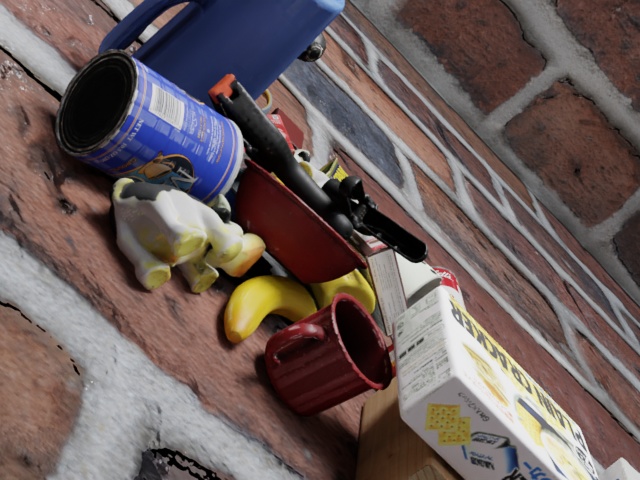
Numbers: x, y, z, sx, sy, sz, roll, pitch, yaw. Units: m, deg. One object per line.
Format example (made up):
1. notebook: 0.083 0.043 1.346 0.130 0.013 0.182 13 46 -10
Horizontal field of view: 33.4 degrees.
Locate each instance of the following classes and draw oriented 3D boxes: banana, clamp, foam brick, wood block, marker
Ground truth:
1. banana: -0.044 0.064 1.011 0.070 0.037 0.197 55 18 19
2. clamp: 0.050 -0.024 1.131 0.120 0.039 0.171 48 -5 -11
3. foam brick: -0.057 -0.126 1.359 0.051 0.053 0.078 44 17 -15
4. clamp: -0.046 -0.085 1.080 0.165 0.036 0.210 39 -10 35
5. wood block: 0.095 0.202 0.971 0.091 0.090 0.206 47 17 -11
6. marker: -0.090 -0.009 1.085 0.121 0.020 0.020 50 17 4

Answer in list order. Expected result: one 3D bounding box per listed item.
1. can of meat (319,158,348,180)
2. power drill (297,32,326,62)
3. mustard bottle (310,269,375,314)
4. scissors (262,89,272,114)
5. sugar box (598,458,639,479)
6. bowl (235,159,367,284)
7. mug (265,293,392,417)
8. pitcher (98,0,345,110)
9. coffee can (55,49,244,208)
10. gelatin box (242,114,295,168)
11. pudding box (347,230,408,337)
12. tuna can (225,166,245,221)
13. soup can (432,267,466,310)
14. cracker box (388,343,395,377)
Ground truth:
1. can of meat: 0.022 -0.051 1.391 0.084 0.057 0.102 50 17 -8
2. power drill: -0.082 -0.223 1.276 0.057 0.188 0.184 37 19 -39
3. mustard bottle: -0.008 0.002 1.193 0.192 0.058 0.096 60 7 32
4. scissors: -0.115 -0.156 1.333 0.096 0.016 0.201 26 34 0
5. sugar box: 0.230 0.287 0.975 0.048 0.176 0.093 45 18 -13
6. bowl: -0.031 -0.007 1.046 0.162 0.055 0.162 42 -4 3
7. mug: -0.001 0.102 0.937 0.117 0.082 0.093 29 38 -52
8. pitcher: -0.101 -0.207 1.102 0.145 0.243 0.149 51 24 0
9. coffee can: -0.153 -0.095 0.970 0.140 0.103 0.103 30 25 -46
10. gelatin box: -0.081 -0.115 1.242 0.089 0.030 0.073 -2 42 -19
11. pudding box: 0.063 0.041 1.213 0.090 0.039 0.113 47 -22 58
12. tuna can: -0.083 -0.042 1.146 0.086 0.034 0.086 43 18 -18
13. soup can: 0.156 0.088 1.405 0.068 0.069 0.102 43 18 -20
14. cracker box: 0.182 0.203 1.217 0.213 0.072 0.164 33 24 -42
